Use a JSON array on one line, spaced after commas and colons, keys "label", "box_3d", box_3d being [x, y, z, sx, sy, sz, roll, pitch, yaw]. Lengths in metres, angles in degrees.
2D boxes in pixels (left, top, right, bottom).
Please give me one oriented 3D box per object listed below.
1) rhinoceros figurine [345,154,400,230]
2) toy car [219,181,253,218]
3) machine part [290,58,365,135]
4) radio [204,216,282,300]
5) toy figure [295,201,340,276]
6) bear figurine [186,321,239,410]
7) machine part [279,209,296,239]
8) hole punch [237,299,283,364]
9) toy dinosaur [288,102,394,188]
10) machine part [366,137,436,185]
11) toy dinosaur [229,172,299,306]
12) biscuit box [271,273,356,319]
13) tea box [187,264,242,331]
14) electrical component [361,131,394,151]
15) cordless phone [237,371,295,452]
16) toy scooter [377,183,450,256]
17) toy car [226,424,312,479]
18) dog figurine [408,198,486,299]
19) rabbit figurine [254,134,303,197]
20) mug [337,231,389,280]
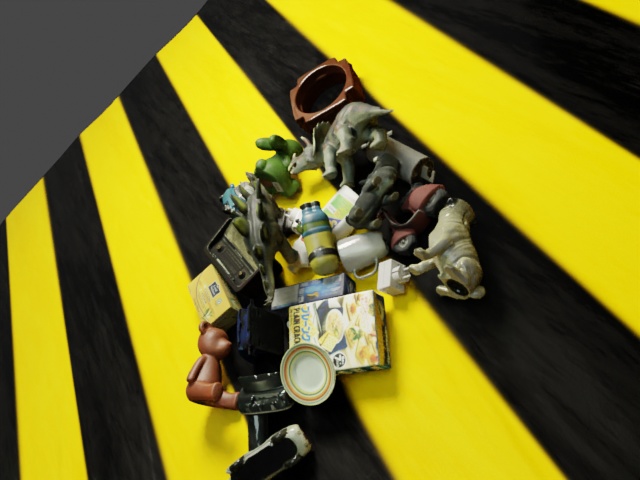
[{"label": "rhinoceros figurine", "box_3d": [0.128, -0.108, 1.231, 0.190, 0.073, 0.112, -62, 13, -5]}, {"label": "toy car", "box_3d": [-0.211, -0.111, 1.484, 0.103, 0.109, 0.162, -54, 17, 8]}, {"label": "machine part", "box_3d": [0.022, -0.410, 1.550, 0.201, 0.087, 0.201, -26, 53, 20]}, {"label": "radio", "box_3d": [-0.212, 0.048, 1.445, 0.131, 0.073, 0.230, -48, 47, 1]}, {"label": "toy figure", "box_3d": [-0.006, -0.003, 1.256, 0.082, 0.089, 0.180, -17, 82, 21]}, {"label": "bear figurine", "box_3d": [-0.247, 0.298, 1.295, 0.132, 0.120, 0.196, -4, 56, 29]}, {"label": "machine part", "box_3d": [-0.116, -0.039, 1.456, 0.139, 0.039, 0.084, -9, 64, 29]}, {"label": "hole punch", "box_3d": [-0.158, 0.226, 1.279, 0.092, 0.115, 0.142, -24, 51, 32]}, {"label": "toy dinosaur", "box_3d": [0.068, -0.261, 1.320, 0.405, 0.131, 0.192, -40, 52, 51]}, {"label": "machine part", "box_3d": [0.192, -0.195, 1.308, 0.079, 0.079, 0.243, -50, 49, -1]}, {"label": "toy dinosaur", "box_3d": [-0.137, -0.014, 1.265, 0.105, 0.198, 0.472, -25, 51, 6]}, {"label": "biscuit box", "box_3d": [-0.015, 0.133, 1.265, 0.203, 0.062, 0.059, -15, 56, 27]}, {"label": "tea box", "box_3d": [-0.278, 0.160, 1.428, 0.098, 0.068, 0.170, -43, 47, 7]}, {"label": "electrical component", "box_3d": [0.149, -0.273, 1.421, 0.094, 0.021, 0.063, -24, 52, 22]}, {"label": "cordless phone", "box_3d": [-0.111, 0.387, 1.183, 0.147, 0.088, 0.184, -14, 68, 25]}, {"label": "toy scooter", "box_3d": [0.203, -0.062, 1.225, 0.184, 0.075, 0.135, -54, 46, 2]}, {"label": "toy car", "box_3d": [-0.110, 0.463, 1.128, 0.202, 0.056, 0.073, -37, 80, 12]}, {"label": "dog figurine", "box_3d": [0.297, 0.014, 1.108, 0.172, 0.121, 0.190, 40, 67, 8]}, {"label": "rabbit figurine", "box_3d": [-0.117, -0.224, 1.509, 0.121, 0.159, 0.170, -5, 45, 44]}, {"label": "mug", "box_3d": [0.105, 0.031, 1.233, 0.107, 0.080, 0.110, -24, 56, 15]}]
